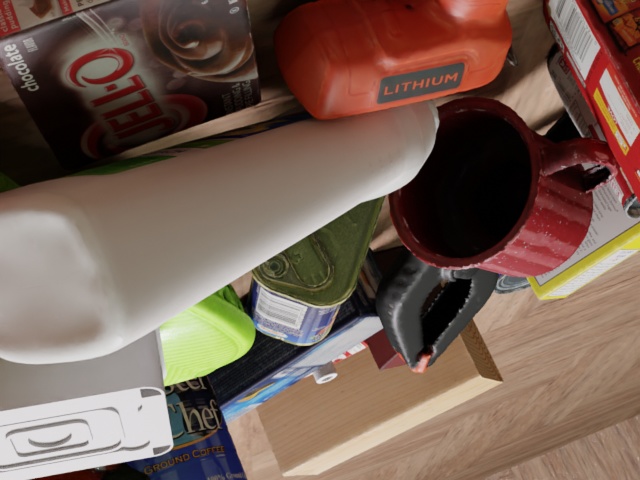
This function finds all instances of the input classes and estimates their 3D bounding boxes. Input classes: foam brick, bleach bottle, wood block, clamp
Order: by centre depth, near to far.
[{"bbox_3d":[-0.031,-0.024,0.481,0.103,0.068,0.250,-8,-166,42],"label":"bleach bottle"},{"bbox_3d":[0.080,0.004,0.696,0.164,0.036,0.210,-3,129,-36],"label":"clamp"},{"bbox_3d":[0.062,0.052,0.815,0.052,0.078,0.051,-13,159,-27],"label":"foam brick"},{"bbox_3d":[0.051,0.135,0.994,0.206,0.091,0.090,-30,160,16],"label":"wood block"}]

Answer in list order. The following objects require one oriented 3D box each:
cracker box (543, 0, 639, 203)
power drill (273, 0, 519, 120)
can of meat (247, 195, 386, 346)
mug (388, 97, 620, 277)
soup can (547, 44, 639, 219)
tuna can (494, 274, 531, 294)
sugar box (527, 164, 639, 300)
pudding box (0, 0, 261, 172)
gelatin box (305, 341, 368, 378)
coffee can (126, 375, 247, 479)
[{"bbox_3d":[0.241,-0.095,0.520,0.213,0.164,0.072,-22,162,-3],"label":"cracker box"},{"bbox_3d":[0.040,-0.121,0.393,0.184,0.057,0.188,-14,158,-23],"label":"power drill"},{"bbox_3d":[-0.004,0.001,0.592,0.057,0.102,0.084,19,157,0],"label":"can of meat"},{"bbox_3d":[0.107,-0.028,0.584,0.117,0.093,0.081,-24,156,34],"label":"mug"},{"bbox_3d":[0.179,-0.072,0.597,0.068,0.102,0.068,-20,159,-8],"label":"soup can"},{"bbox_3d":[0.179,0.011,0.903,0.086,0.034,0.086,-20,159,-8],"label":"tuna can"},{"bbox_3d":[0.201,-0.042,0.711,0.176,0.093,0.048,-37,157,33],"label":"sugar box"},{"bbox_3d":[-0.073,-0.075,0.410,0.090,0.039,0.113,-21,160,-6],"label":"pudding box"},{"bbox_3d":[-0.009,0.089,0.900,0.089,0.030,0.073,-27,158,7],"label":"gelatin box"},{"bbox_3d":[-0.116,0.134,0.737,0.102,0.140,0.103,-20,160,-8],"label":"coffee can"}]
